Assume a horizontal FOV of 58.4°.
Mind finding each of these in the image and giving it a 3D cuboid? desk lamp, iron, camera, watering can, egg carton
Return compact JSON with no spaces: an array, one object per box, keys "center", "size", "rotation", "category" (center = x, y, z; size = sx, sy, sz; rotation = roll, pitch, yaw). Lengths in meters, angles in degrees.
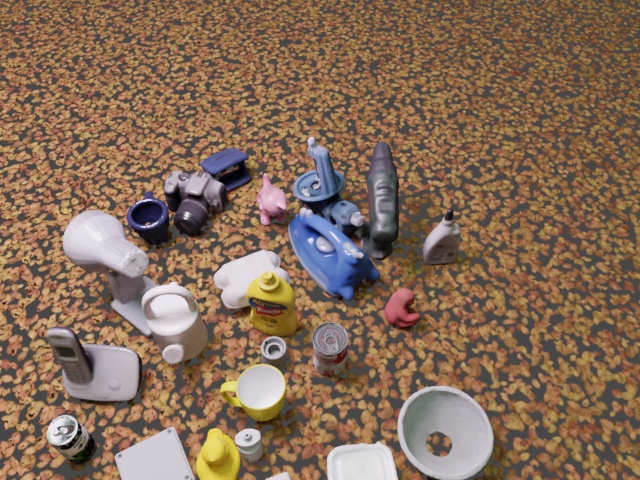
[{"center":[-0.394,0.060,1.152],"size":[0.202,0.214,0.118],"rotation":[31,59,21],"category":"desk lamp"},{"center":[0.011,0.004,1.241],"size":[0.119,0.141,0.257],"rotation":[-35,61,-24],"category":"iron"},{"center":[-0.304,-0.090,1.336],"size":[0.143,0.101,0.137],"rotation":[12,54,9],"category":"camera"},{"center":[-0.276,0.153,1.095],"size":[0.101,0.194,0.172],"rotation":[-27,57,-19],"category":"watering can"},{"center":[-0.144,0.087,1.223],"size":[0.150,0.069,0.107],"rotation":[-22,56,-16],"category":"egg carton"}]

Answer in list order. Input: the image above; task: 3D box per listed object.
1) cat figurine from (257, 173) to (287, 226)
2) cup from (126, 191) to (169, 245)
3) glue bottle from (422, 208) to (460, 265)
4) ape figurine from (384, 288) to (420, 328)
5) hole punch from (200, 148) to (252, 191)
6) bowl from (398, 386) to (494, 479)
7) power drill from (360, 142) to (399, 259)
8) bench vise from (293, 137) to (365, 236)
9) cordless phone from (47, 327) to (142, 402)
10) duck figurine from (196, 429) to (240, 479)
[{"center":[-0.113,-0.098,1.332],"size":[0.067,0.118,0.127],"rotation":[-12,54,-9],"category":"cat figurine"},{"center":[-0.382,-0.044,1.304],"size":[0.091,0.095,0.117],"rotation":[-7,53,-5],"category":"cup"},{"center":[0.268,-0.009,1.233],"size":[0.078,0.173,0.037],"rotation":[-3,53,-2],"category":"glue bottle"},{"center":[0.171,0.134,1.176],"size":[0.076,0.092,0.077],"rotation":[-7,53,-5],"category":"ape figurine"},{"center":[-0.237,-0.185,1.413],"size":[0.109,0.091,0.101],"rotation":[-29,58,-20],"category":"hole punch"},{"center":[0.218,0.353,1.023],"size":[0.167,0.075,0.167],"rotation":[0,53,0],"category":"bowl"},{"center":[0.131,-0.068,1.254],"size":[0.075,0.208,0.229],"rotation":[0,53,0],"category":"power drill"},{"center":[0.028,-0.122,1.287],"size":[0.207,0.220,0.122],"rotation":[25,57,18],"category":"bench vise"},{"center":[-0.412,0.221,1.048],"size":[0.147,0.185,0.094],"rotation":[1,53,1],"category":"cordless phone"},{"center":[-0.180,0.380,0.993],"size":[0.077,0.086,0.104],"rotation":[-4,53,-3],"category":"duck figurine"}]
